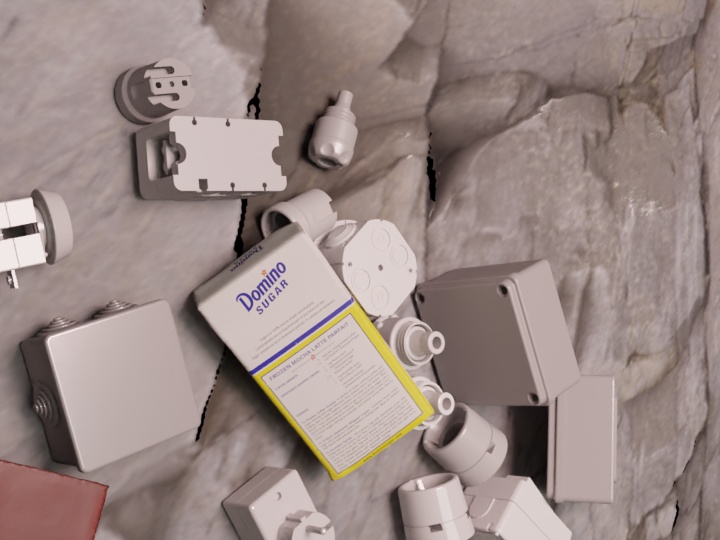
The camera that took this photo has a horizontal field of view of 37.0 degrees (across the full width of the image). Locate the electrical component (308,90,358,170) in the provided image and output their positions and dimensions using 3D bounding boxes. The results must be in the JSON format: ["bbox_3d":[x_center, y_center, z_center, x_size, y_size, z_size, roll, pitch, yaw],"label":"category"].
[{"bbox_3d":[-0.018,-0.110,0.835,0.035,0.035,0.061,28,67,-34],"label":"electrical component"}]

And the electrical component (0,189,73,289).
[{"bbox_3d":[-0.211,-0.023,0.663,0.055,0.048,0.066,-14,95,-32],"label":"electrical component"}]

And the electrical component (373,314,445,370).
[{"bbox_3d":[0.039,0.058,0.848,0.048,0.062,0.048,4,83,-39],"label":"electrical component"}]

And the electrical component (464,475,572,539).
[{"bbox_3d":[0.132,0.220,0.909,0.096,0.062,0.061,48,59,-26],"label":"electrical component"}]

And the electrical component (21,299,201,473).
[{"bbox_3d":[-0.161,0.073,0.691,0.100,0.048,0.099,-19,98,-39],"label":"electrical component"}]

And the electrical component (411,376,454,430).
[{"bbox_3d":[0.047,0.105,0.850,0.043,0.062,0.043,5,83,-39],"label":"electrical component"}]

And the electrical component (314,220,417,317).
[{"bbox_3d":[0.000,0.000,0.828,0.080,0.051,0.080,4,83,-39],"label":"electrical component"}]

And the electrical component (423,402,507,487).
[{"bbox_3d":[0.085,0.142,0.884,0.047,0.055,0.055,42,61,-24],"label":"electrical component"}]

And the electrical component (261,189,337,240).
[{"bbox_3d":[-0.045,-0.037,0.804,0.046,0.040,0.040,-34,107,-42],"label":"electrical component"}]

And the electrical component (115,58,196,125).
[{"bbox_3d":[-0.138,-0.122,0.730,0.040,0.046,0.040,4,84,-39],"label":"electrical component"}]

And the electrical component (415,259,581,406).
[{"bbox_3d":[0.111,0.053,0.878,0.056,0.109,0.108,-25,102,-41],"label":"electrical component"}]

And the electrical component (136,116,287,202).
[{"bbox_3d":[-0.105,-0.076,0.746,0.089,0.056,0.050,-3,88,-39],"label":"electrical component"}]

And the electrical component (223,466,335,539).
[{"bbox_3d":[-0.044,0.188,0.759,0.047,0.076,0.083,-35,108,-36],"label":"electrical component"}]

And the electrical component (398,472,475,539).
[{"bbox_3d":[0.059,0.192,0.858,0.055,0.055,0.047,-14,92,-39],"label":"electrical component"}]

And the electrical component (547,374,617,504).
[{"bbox_3d":[0.195,0.146,0.939,0.109,0.056,0.108,31,60,-75],"label":"electrical component"}]
